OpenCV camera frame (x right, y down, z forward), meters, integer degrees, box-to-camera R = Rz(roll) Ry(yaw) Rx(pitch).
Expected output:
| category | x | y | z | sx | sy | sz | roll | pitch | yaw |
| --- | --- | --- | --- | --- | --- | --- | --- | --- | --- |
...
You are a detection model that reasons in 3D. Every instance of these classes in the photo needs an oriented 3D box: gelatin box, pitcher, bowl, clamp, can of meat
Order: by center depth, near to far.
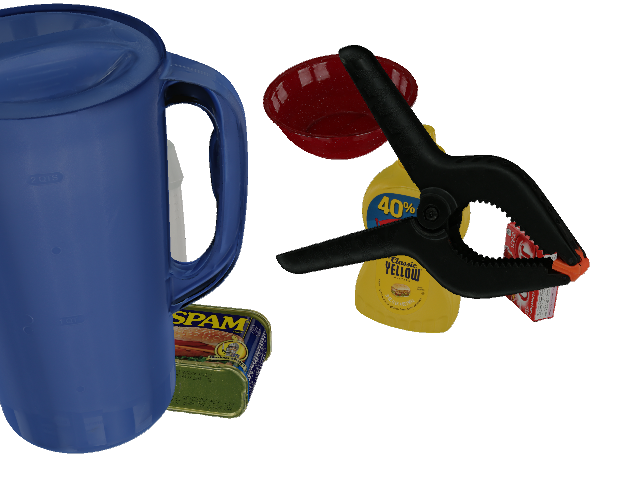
| category | x | y | z | sx | sy | sz | roll | pitch | yaw |
| --- | --- | --- | --- | --- | --- | --- | --- | --- | --- |
| pitcher | -0.133 | 0.001 | 0.600 | 0.149 | 0.243 | 0.144 | 28 | 45 | 34 |
| clamp | 0.076 | -0.030 | 0.699 | 0.210 | 0.165 | 0.036 | 17 | 17 | 23 |
| can of meat | -0.100 | 0.101 | 0.901 | 0.102 | 0.057 | 0.084 | 5 | 30 | 8 |
| bowl | 0.022 | -0.133 | 1.124 | 0.162 | 0.055 | 0.162 | -4 | 40 | 3 |
| gelatin box | 0.231 | 0.033 | 1.175 | 0.030 | 0.089 | 0.073 | -9 | 30 | -21 |

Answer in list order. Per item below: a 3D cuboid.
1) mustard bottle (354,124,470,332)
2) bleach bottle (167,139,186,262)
| category | x | y | z | sx | sy | sz | roll | pitch | yaw |
| --- | --- | --- | --- | --- | --- | --- | --- | --- | --- |
| mustard bottle | 0.085 | -0.013 | 0.960 | 0.096 | 0.192 | 0.058 | 14 | 30 | 19 |
| bleach bottle | -0.187 | -0.018 | 1.152 | 0.067 | 0.251 | 0.103 | -19 | 33 | -36 |
